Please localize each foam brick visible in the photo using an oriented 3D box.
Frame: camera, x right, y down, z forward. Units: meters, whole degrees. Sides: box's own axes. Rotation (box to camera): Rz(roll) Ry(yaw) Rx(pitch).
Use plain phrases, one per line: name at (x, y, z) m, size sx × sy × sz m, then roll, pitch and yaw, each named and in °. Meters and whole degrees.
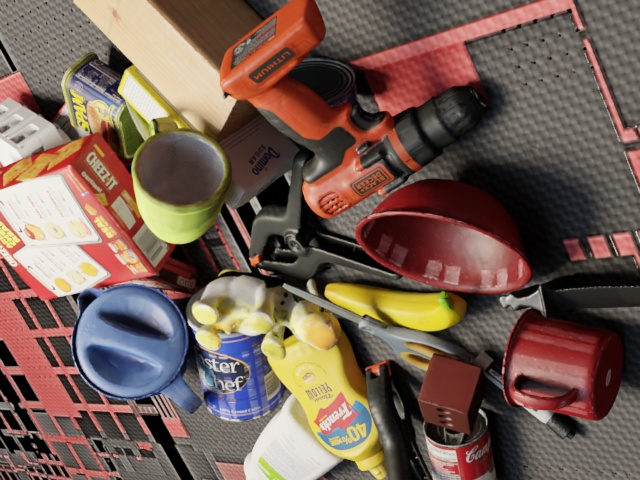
foam brick at (0.133, 0.156, 1.070) m, size 0.053 × 0.051 × 0.078 m, roll 15°, pitch 159°, yaw 18°

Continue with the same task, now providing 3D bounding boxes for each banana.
banana at (0.085, 0.064, 1.077) m, size 0.069 × 0.037 × 0.198 m, roll 42°, pitch 156°, yaw -27°

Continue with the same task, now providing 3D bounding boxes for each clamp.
clamp at (-0.007, 0.001, 1.131) m, size 0.164 × 0.036 × 0.210 m, roll 47°, pitch 146°, yaw -6°
clamp at (0.082, 0.216, 1.149) m, size 0.039 × 0.120 × 0.171 m, roll -23°, pitch 80°, yaw 11°

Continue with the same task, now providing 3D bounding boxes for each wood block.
wood block at (-0.133, -0.207, 1.046) m, size 0.206 × 0.090 × 0.091 m, roll 46°, pitch 143°, yaw 6°

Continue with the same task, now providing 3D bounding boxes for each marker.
marker at (0.203, 0.155, 1.059) m, size 0.121 × 0.020 × 0.020 m, roll 40°, pitch 141°, yaw 14°

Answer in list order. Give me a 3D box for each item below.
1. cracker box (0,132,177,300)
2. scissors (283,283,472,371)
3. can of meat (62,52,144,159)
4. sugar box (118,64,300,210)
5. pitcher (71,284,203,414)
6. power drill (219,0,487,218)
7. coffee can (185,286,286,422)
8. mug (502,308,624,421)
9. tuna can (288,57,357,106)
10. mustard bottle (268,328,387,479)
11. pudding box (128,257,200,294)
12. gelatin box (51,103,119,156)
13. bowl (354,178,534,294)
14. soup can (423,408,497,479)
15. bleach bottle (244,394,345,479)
cracker box at (-0.293, -0.023, 1.244) m, size 0.214 × 0.072 × 0.164 m, roll -12°, pitch 124°, yaw 38°
scissors at (0.058, 0.096, 1.102) m, size 0.202 × 0.016 × 0.096 m, roll 19°, pitch 158°, yaw 12°
can of meat at (-0.239, -0.151, 1.215) m, size 0.084 × 0.057 × 0.102 m, roll 34°, pitch 152°, yaw 16°
sugar box at (-0.112, -0.121, 1.092) m, size 0.176 × 0.093 × 0.048 m, roll 48°, pitch 144°, yaw 5°
pitcher at (-0.216, 0.144, 1.323) m, size 0.243 × 0.145 × 0.149 m, roll 106°, pitch 163°, yaw -79°
power drill at (0.022, -0.117, 0.903) m, size 0.185 × 0.057 × 0.187 m, roll -32°, pitch 122°, yaw 23°
coffee can at (-0.099, 0.132, 1.276) m, size 0.103 × 0.102 × 0.140 m, roll 21°, pitch 133°, yaw 33°
mug at (0.212, 0.117, 0.944) m, size 0.082 × 0.117 × 0.093 m, roll 10°, pitch 114°, yaw 34°
tuna can at (-0.008, -0.133, 0.983) m, size 0.086 × 0.086 × 0.034 m, roll 22°, pitch 135°, yaw 32°
mustard bottle at (0.025, 0.191, 1.223) m, size 0.096 × 0.058 × 0.191 m, roll -28°, pitch 97°, yaw 31°
pudding box at (-0.220, 0.035, 1.336) m, size 0.114 × 0.039 × 0.089 m, roll 7°, pitch 165°, yaw 44°
gelatin box at (-0.283, -0.131, 1.307) m, size 0.089 × 0.030 × 0.073 m, roll 54°, pitch 144°, yaw -3°
bowl at (0.115, -0.009, 0.952) m, size 0.162 × 0.055 × 0.162 m, roll 15°, pitch 159°, yaw 6°
soup can at (0.151, 0.234, 1.136) m, size 0.069 × 0.068 × 0.102 m, roll 14°, pitch 130°, yaw 38°
bleach bottle at (-0.044, 0.271, 1.367) m, size 0.102 × 0.068 × 0.251 m, roll 46°, pitch 144°, yaw 2°
